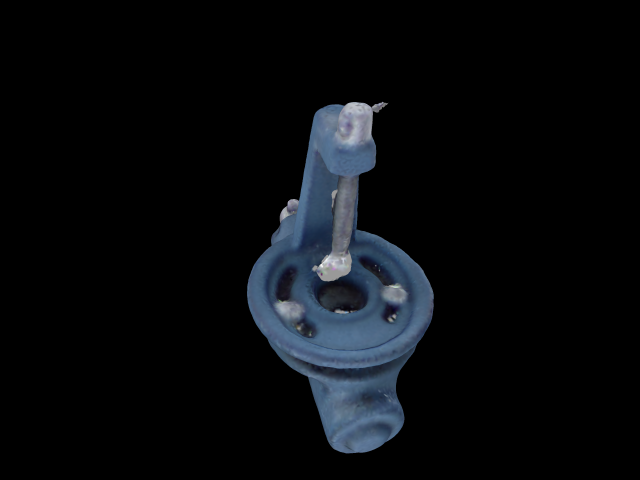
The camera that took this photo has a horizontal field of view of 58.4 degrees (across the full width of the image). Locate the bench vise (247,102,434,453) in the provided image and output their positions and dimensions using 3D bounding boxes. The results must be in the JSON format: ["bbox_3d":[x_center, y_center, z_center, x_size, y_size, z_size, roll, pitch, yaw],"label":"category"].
[{"bbox_3d":[-0.007,0.004,0.394,0.122,0.220,0.206,-16,30,-29],"label":"bench vise"}]
